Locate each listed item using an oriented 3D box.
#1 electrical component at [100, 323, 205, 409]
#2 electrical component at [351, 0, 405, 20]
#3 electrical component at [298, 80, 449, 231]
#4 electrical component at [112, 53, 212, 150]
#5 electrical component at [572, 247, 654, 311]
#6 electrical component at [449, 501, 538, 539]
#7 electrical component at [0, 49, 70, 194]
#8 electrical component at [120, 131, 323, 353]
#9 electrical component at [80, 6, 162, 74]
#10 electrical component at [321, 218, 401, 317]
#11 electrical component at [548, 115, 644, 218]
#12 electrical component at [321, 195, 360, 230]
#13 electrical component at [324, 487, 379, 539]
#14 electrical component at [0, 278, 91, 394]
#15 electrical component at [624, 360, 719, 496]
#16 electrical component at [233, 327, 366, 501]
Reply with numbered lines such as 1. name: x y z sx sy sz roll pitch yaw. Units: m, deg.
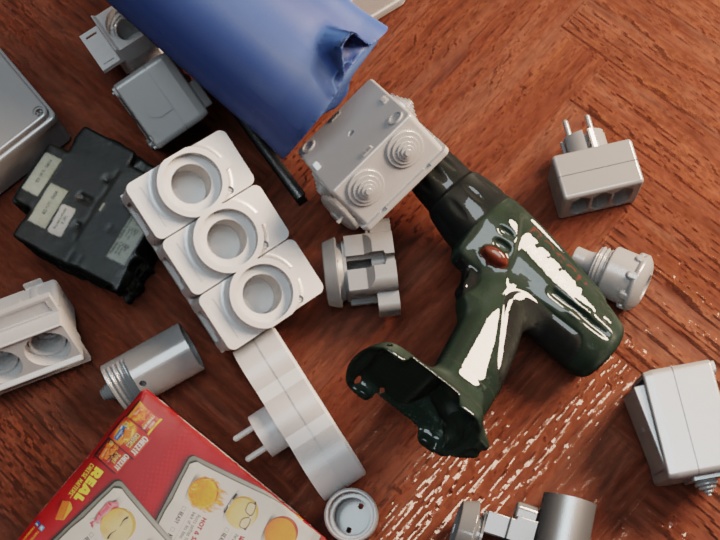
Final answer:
1. electrical component: -0.171 0.081 0.863 0.081 0.043 0.043 -29 73 -4
2. electrical component: -0.021 -0.249 0.944 0.113 0.057 0.078 -32 73 -5
3. electrical component: 0.007 -0.091 0.828 0.100 0.048 0.099 -44 35 5
4. electrical component: -0.167 -0.143 0.909 0.061 0.096 0.061 -36 103 -7
5. electrical component: 0.199 0.001 0.857 0.062 0.048 0.048 25 77 20
6. electrical component: 0.097 0.201 0.804 0.055 0.048 0.066 18 77 3
7. electrical component: -0.329 -0.128 0.933 0.109 0.056 0.108 -40 74 -7
8. electrical component: -0.108 -0.022 0.846 0.089 0.062 0.150 -34 95 -17
9. electrical component: -0.197 -0.204 0.942 0.081 0.063 0.042 -34 75 -6
10. electrical component: 0.000 0.000 0.867 0.057 0.058 0.078 -7 73 0
11. electrical component: 0.187 -0.091 0.884 0.066 0.047 0.076 -13 72 1
12. electrical component: 0.003 -0.069 0.896 0.040 0.040 0.078 40 80 15
13. electrical component: -0.005 0.187 0.815 0.040 0.046 0.040 -1 73 5
14. electrical component: -0.291 0.059 0.866 0.121 0.078 0.063 -21 43 -2
15. electrical component: 0.240 0.123 0.806 0.061 0.061 0.096 -11 73 2
16. electrical component: -0.062 0.120 0.837 0.074 0.052 0.138 -33 73 -5
